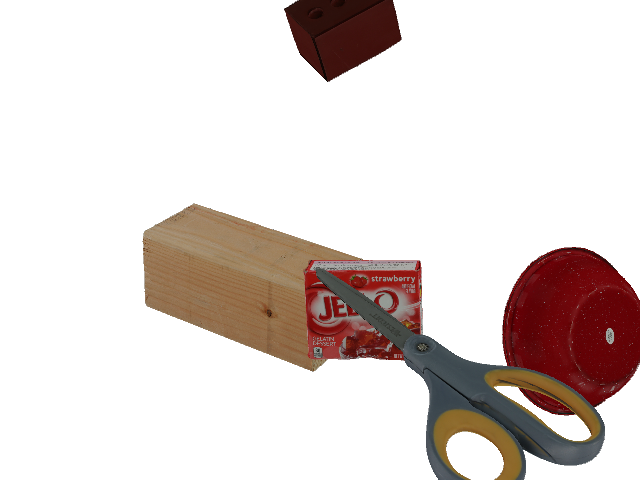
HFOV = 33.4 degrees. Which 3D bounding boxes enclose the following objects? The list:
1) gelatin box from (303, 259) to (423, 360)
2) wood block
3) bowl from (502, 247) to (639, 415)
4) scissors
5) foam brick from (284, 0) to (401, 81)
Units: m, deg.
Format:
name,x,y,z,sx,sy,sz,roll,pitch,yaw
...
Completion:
name,x,y,z,sx,sy,sz,roll,pitch,yaw
gelatin box,0.033,0.053,0.816,0.089,0.073,0.030,0,17,9
wood block,-0.070,0.043,1.074,0.206,0.091,0.090,19,32,27
bowl,0.251,0.087,0.999,0.161,0.162,0.055,0,0,-27
scissors,0.049,0.074,0.565,0.202,0.016,0.096,23,45,32
foam brick,0.020,-0.181,0.894,0.078,0.051,0.053,-31,48,-9
